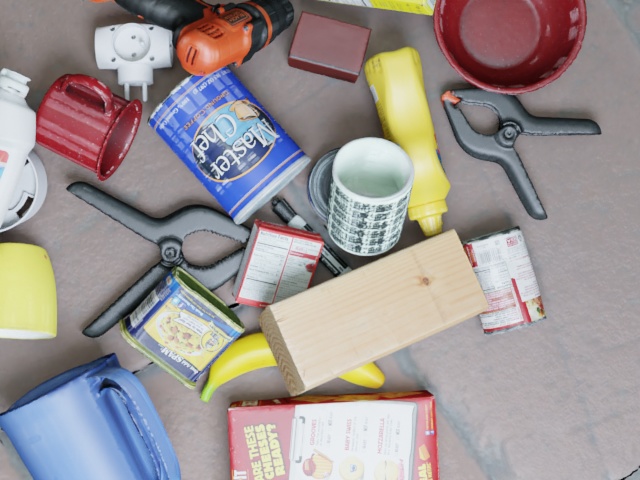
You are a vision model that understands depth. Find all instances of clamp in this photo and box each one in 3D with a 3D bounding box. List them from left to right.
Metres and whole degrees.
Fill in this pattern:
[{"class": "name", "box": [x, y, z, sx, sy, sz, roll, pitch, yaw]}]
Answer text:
[{"class": "clamp", "box": [-0.164, 0.003, 1.123, 0.210, 0.036, 0.164, -12, 97, -4]}, {"class": "clamp", "box": [0.211, -0.117, 1.140, 0.171, 0.039, 0.120, 41, 86, -1]}]

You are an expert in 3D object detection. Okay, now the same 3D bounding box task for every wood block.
[{"class": "wood block", "box": [0.052, 0.074, 1.080, 0.206, 0.090, 0.091, -22, 82, -15]}]

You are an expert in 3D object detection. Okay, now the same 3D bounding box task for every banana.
[{"class": "banana", "box": [-0.031, 0.129, 1.130, 0.198, 0.037, 0.069, -4, 108, -1]}]

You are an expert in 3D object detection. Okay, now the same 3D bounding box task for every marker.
[{"class": "marker", "box": [-0.007, 0.001, 1.140, 0.020, 0.020, 0.121, -44, 90, -2]}]

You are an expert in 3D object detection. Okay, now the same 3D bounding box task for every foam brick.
[{"class": "foam brick", "box": [0.009, -0.203, 1.128, 0.078, 0.053, 0.051, 14, 88, -3]}]

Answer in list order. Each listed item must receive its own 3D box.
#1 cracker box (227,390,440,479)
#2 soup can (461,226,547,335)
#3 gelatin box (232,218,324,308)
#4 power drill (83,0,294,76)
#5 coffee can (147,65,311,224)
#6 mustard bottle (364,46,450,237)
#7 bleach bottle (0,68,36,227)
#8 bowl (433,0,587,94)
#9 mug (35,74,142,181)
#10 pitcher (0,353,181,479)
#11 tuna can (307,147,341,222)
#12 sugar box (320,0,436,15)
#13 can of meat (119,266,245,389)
[{"class": "cracker box", "box": [0.016, 0.245, 1.110, 0.213, 0.072, 0.164, -3, 88, -1]}, {"class": "soup can", "box": [0.191, 0.042, 1.122, 0.068, 0.068, 0.102, -16, 89, -2]}, {"class": "gelatin box", "box": [-0.044, 0.028, 1.113, 0.073, 0.030, 0.089, 13, 106, -18]}, {"class": "power drill", "box": [-0.135, -0.246, 1.091, 0.188, 0.184, 0.057, 30, 124, 13]}, {"class": "coffee can", "box": [-0.093, -0.101, 1.097, 0.103, 0.103, 0.140, -42, 90, -3]}, {"class": "mustard bottle", "box": [0.095, -0.098, 1.107, 0.058, 0.096, 0.191, -13, 89, -4]}, {"class": "bleach bottle", "box": [-0.355, -0.052, 1.051, 0.102, 0.068, 0.251, 23, 90, -8]}, {"class": "bowl", "box": [0.197, -0.231, 1.134, 0.162, 0.055, 0.162, 0, 89, -2]}, {"class": "mug", "box": [-0.239, -0.125, 1.090, 0.081, 0.117, 0.093, 26, 58, 3]}, {"class": "pitcher", "box": [-0.205, 0.242, 1.069, 0.145, 0.149, 0.243, -28, 93, -9]}, {"class": "tuna can", "box": [0.029, -0.056, 1.135, 0.086, 0.034, 0.086, 0, 89, -2]}, {"class": "sugar box", "box": [0.039, -0.294, 1.112, 0.176, 0.048, 0.093, 12, 88, 19]}, {"class": "can of meat", "box": [-0.140, 0.089, 1.097, 0.102, 0.057, 0.084, 41, 95, -23]}]
